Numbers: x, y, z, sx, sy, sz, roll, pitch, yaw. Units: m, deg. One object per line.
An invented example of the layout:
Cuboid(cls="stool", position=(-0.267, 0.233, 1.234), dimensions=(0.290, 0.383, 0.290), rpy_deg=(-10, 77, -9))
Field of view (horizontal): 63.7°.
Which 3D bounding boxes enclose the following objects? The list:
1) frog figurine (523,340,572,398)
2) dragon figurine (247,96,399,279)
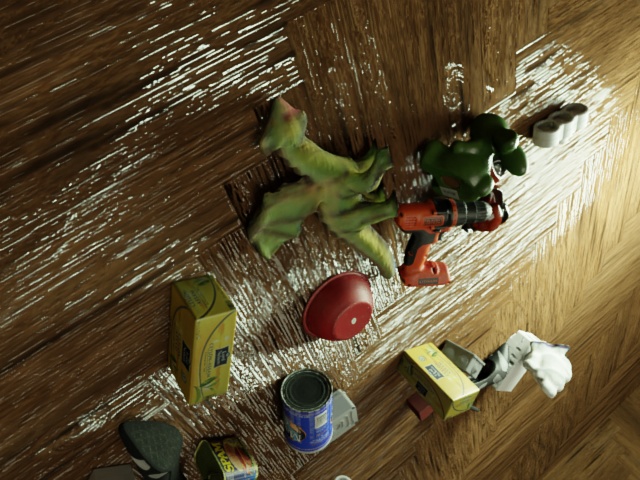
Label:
Cuboid(cls="frog figurine", position=(0.650, 0.380, 1.467), dimensions=(0.137, 0.163, 0.120), rpy_deg=(22, -38, -11))
Cuboid(cls="dragon figurine", position=(0.002, -0.041, 0.819), dimensions=(0.243, 0.401, 0.125), rpy_deg=(-17, 39, -6))
